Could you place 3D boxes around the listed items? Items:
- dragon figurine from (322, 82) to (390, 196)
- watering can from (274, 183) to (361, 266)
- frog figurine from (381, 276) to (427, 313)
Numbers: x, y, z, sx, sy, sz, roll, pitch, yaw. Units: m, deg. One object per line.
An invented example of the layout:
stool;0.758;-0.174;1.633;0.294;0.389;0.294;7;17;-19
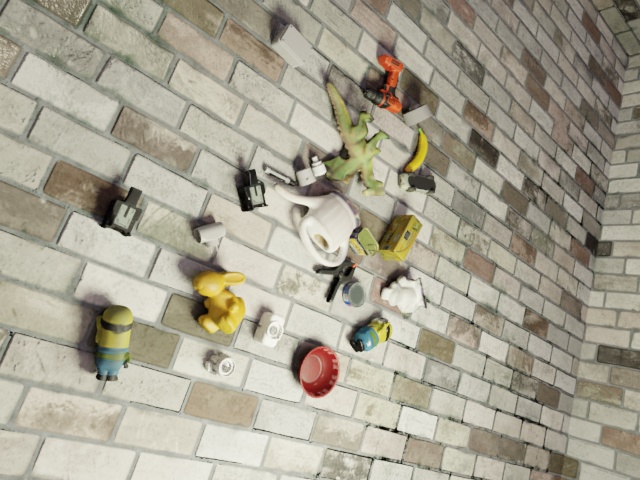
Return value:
dragon figurine;0.095;-0.307;1.740;0.406;0.122;0.246;43;71;-19
watering can;0.005;-0.083;1.646;0.228;0.103;0.343;-45;114;-32
frog figurine;0.299;0.203;1.891;0.159;0.124;0.136;-8;105;-3
